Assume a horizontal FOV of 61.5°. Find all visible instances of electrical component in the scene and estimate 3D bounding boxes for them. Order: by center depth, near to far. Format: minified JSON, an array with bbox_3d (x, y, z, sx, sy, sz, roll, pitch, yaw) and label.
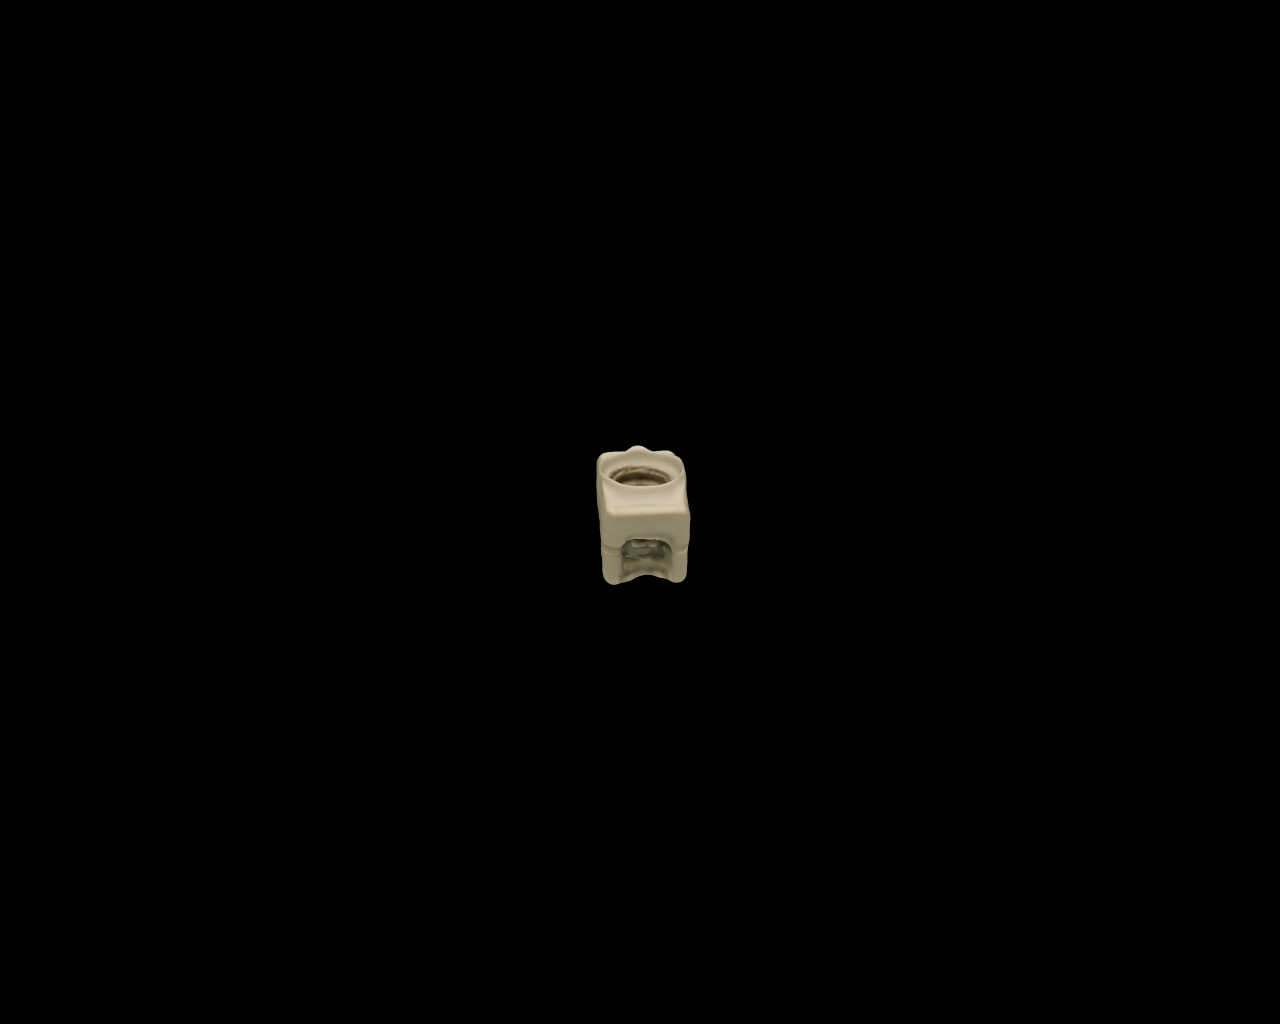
[{"bbox_3d":[0.001,-0.003,0.650,0.050,0.055,0.090,-2,27,-3],"label":"electrical component"}]
